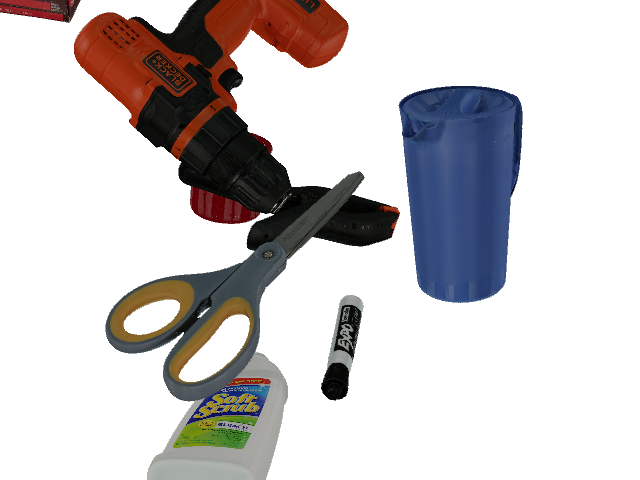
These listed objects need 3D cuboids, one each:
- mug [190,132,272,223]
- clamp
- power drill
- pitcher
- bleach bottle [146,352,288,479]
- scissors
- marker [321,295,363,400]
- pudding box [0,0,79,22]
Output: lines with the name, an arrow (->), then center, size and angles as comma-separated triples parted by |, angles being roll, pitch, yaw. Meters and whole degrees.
mug -> -0.101, -0.075, 1.202 | 0.093, 0.081, 0.117 | 10, 26, 6
clamp -> -0.012, -0.022, 0.973 | 0.209, 0.036, 0.165 | 9, 21, -27
power drill -> -0.058, -0.124, 0.780 | 0.187, 0.184, 0.057 | -47, 0, -41
pitcher -> 0.172, -0.058, 1.267 | 0.149, 0.243, 0.145 | -3, 24, 4
bleach bottle -> -0.090, 0.177, 1.046 | 0.102, 0.068, 0.250 | 1, 20, 6
scissors -> -0.051, 0.013, 0.624 | 0.096, 0.016, 0.201 | 11, 43, 18
marker -> 0.017, 0.078, 0.783 | 0.020, 0.020, 0.121 | 0, 27, 8
pudding box -> -0.239, -0.225, 0.880 | 0.090, 0.039, 0.113 | 8, 37, -5
